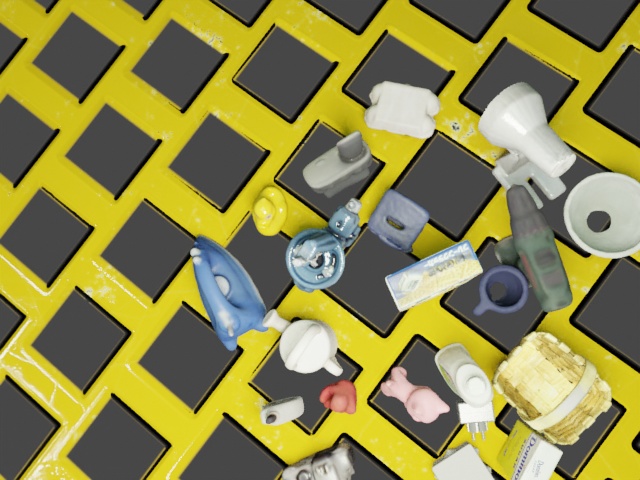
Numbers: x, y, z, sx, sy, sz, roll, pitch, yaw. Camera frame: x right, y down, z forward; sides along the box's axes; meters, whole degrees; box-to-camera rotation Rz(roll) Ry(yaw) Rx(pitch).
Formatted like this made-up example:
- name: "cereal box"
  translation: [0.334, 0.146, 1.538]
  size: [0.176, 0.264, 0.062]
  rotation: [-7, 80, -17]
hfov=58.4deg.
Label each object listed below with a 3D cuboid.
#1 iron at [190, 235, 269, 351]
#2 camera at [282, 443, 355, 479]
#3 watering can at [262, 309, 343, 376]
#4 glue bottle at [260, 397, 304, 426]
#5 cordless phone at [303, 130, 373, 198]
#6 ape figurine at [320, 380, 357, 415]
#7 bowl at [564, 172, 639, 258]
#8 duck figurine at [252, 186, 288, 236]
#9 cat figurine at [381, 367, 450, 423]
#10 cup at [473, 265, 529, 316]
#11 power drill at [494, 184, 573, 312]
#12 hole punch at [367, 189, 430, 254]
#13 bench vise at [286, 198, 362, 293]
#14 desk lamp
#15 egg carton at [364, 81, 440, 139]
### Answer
- name: "iron"
  translation: [-0.211, 0.092, 1.165]
  size: [0.118, 0.141, 0.258]
  rotation: [-31, 79, 3]
- name: "camera"
  translation: [0.013, 0.482, 1.101]
  size: [0.143, 0.101, 0.137]
  rotation: [-24, 80, 4]
- name: "watering can"
  translation: [-0.034, 0.201, 1.099]
  size: [0.172, 0.194, 0.101]
  rotation: [15, 84, 10]
- name: "glue bottle"
  translation: [-0.081, 0.333, 1.098]
  size: [0.078, 0.173, 0.037]
  rotation: [-12, 80, 6]
- name: "cordless phone"
  translation: [0.030, -0.163, 1.146]
  size: [0.147, 0.185, 0.094]
  rotation: [-34, 79, 2]
- name: "ape figurine"
  translation: [0.039, 0.315, 1.125]
  size: [0.077, 0.092, 0.076]
  rotation: [43, 89, 11]
- name: "bowl"
  translation: [0.553, -0.043, 1.115]
  size: [0.167, 0.075, 0.167]
  rotation: [-1, 82, 8]
- name: "duck figurine"
  translation: [-0.111, -0.066, 1.202]
  size: [0.077, 0.086, 0.105]
  rotation: [6, 83, 9]
- name: "cat figurine"
  translation: [0.179, 0.303, 1.095]
  size: [0.127, 0.118, 0.067]
  rotation: [32, 87, 11]
- name: "cup"
  translation: [0.340, 0.107, 1.113]
  size: [0.118, 0.095, 0.091]
  rotation: [-42, 79, 0]
- name: "power drill"
  translation: [0.385, 0.022, 1.061]
  size: [0.075, 0.208, 0.229]
  rotation: [-22, 80, 4]
- name: "hole punch"
  translation: [0.159, -0.036, 1.159]
  size: [0.108, 0.091, 0.101]
  rotation: [33, 88, 11]
- name: "bench vise"
  translation: [-0.001, 0.000, 1.110]
  size: [0.121, 0.220, 0.207]
  rotation: [17, 85, 10]
- name: "desk lamp"
  translation: [0.395, -0.172, 1.084]
  size: [0.118, 0.213, 0.203]
  rotation: [-36, 79, 2]
- name: "egg carton"
  translation: [0.173, -0.272, 1.201]
  size: [0.150, 0.069, 0.107]
  rotation: [13, 84, 9]
